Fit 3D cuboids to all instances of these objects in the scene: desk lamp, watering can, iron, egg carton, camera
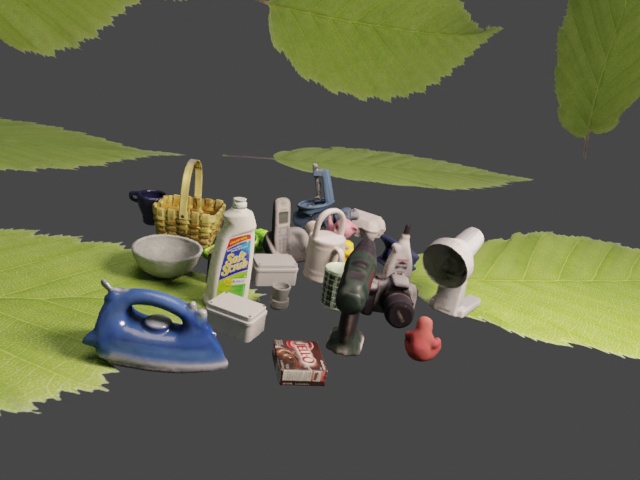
[{"bbox_3d":[0.336,0.079,1.423,0.117,0.213,0.204,22,24,31],"label":"desk lamp"},{"bbox_3d":[0.012,0.006,1.504,0.172,0.194,0.101,23,24,32],"label":"watering can"},{"bbox_3d":[-0.289,0.154,1.049,0.258,0.141,0.118,9,20,-1],"label":"iron"},{"bbox_3d":[0.139,-0.051,1.892,0.150,0.069,0.107,19,22,25],"label":"egg carton"},{"bbox_3d":[0.166,0.140,1.349,0.143,0.101,0.137,8,20,-4],"label":"camera"}]

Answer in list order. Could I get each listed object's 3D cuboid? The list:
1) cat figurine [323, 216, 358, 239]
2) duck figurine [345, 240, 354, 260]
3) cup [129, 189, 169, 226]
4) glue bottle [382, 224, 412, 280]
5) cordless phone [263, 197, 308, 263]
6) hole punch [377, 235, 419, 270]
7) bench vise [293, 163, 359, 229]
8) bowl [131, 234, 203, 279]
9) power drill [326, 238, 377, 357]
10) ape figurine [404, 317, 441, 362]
[{"bbox_3d":[0.057,-0.032,1.734,0.067,0.118,0.127,-5,24,-33],"label":"cat figurine"},{"bbox_3d":[0.065,0.039,1.594,0.078,0.086,0.104,-8,27,-40],"label":"duck figurine"},{"bbox_3d":[-0.507,-0.095,1.686,0.117,0.095,0.091,10,20,2],"label":"cup"},{"bbox_3d":[0.218,0.038,1.539,0.078,0.173,0.037,2,21,-19],"label":"glue bottle"},{"bbox_3d":[-0.080,-0.028,1.566,0.093,0.185,0.148,26,26,38],"label":"cordless phone"},{"bbox_3d":[0.229,0.034,1.674,0.101,0.091,0.108,-4,24,-33],"label":"hole punch"},{"bbox_3d":[0.026,-0.128,1.832,0.207,0.220,0.121,8,20,-4],"label":"bench vise"},{"bbox_3d":[-0.371,0.049,1.391,0.167,0.075,0.167,8,20,-3],"label":"bowl"},{"bbox_3d":[0.070,0.124,1.193,0.075,0.208,0.230,12,20,7],"label":"power drill"},{"bbox_3d":[0.218,0.204,1.211,0.077,0.092,0.076,20,23,26],"label":"ape figurine"}]
